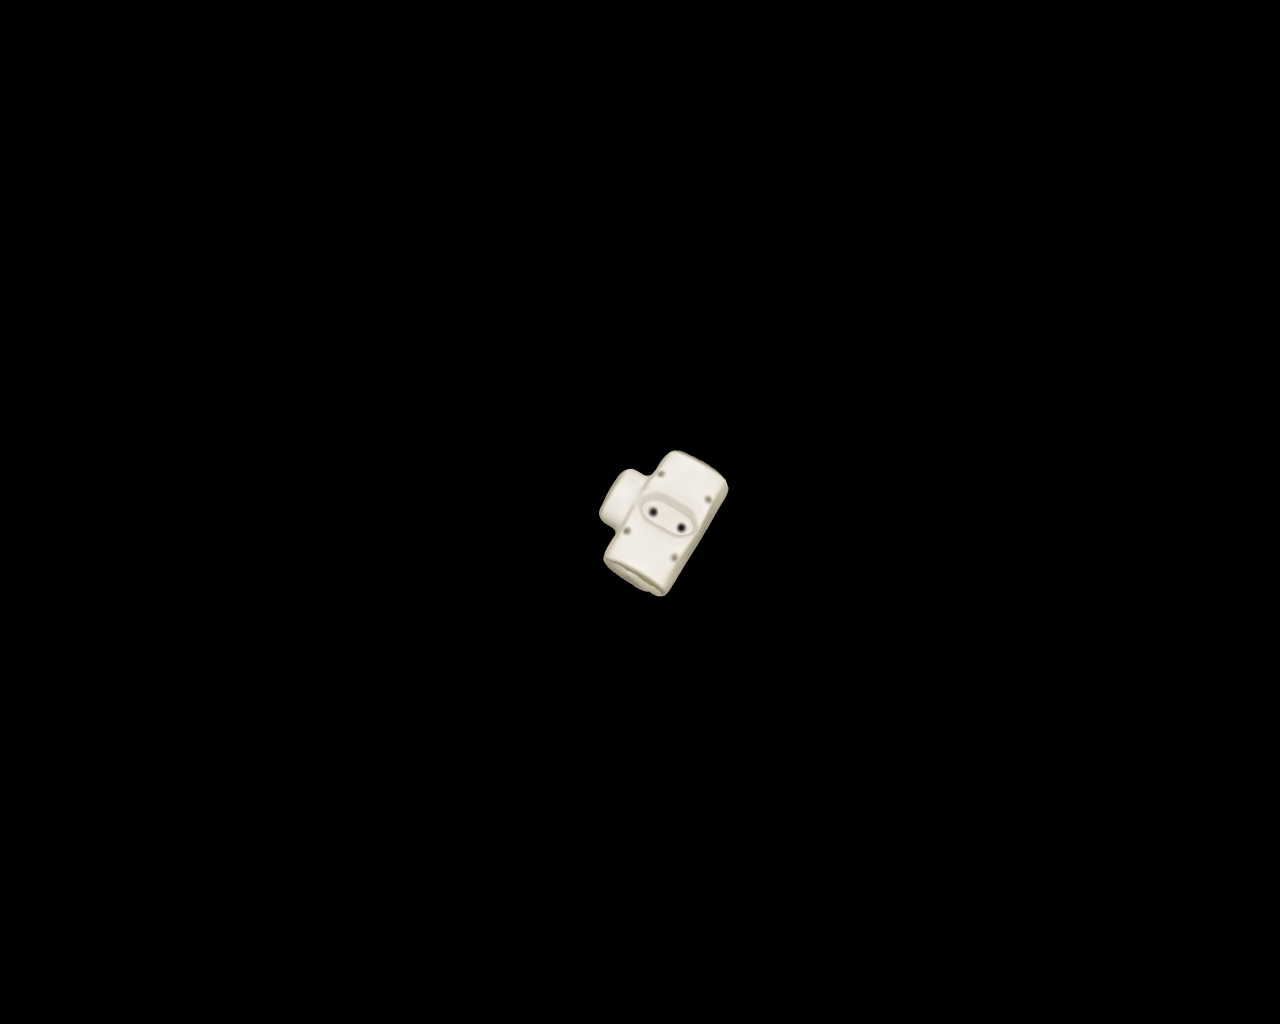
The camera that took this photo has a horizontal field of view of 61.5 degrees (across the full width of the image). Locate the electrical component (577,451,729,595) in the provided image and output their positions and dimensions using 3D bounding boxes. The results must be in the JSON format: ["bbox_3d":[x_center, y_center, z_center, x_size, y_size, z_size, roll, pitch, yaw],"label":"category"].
[{"bbox_3d":[0.001,-0.003,0.650,0.079,0.077,0.043,31,-11,7],"label":"electrical component"}]
